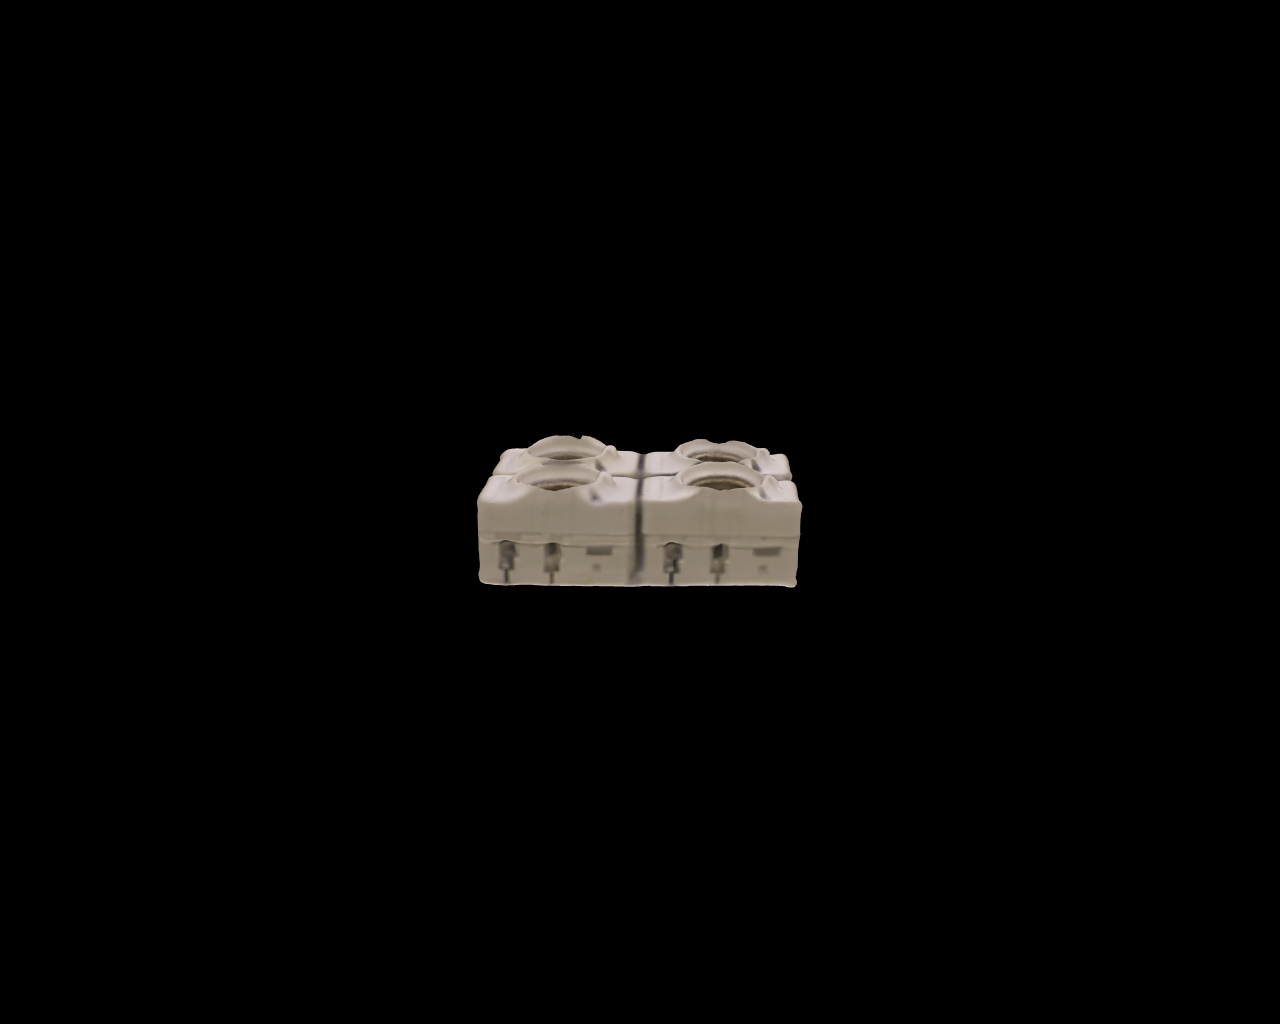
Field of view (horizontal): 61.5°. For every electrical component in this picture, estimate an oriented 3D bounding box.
[{"bbox_3d":[0.001,-0.003,0.650,0.186,0.060,0.105,1,20,2],"label":"electrical component"}]
